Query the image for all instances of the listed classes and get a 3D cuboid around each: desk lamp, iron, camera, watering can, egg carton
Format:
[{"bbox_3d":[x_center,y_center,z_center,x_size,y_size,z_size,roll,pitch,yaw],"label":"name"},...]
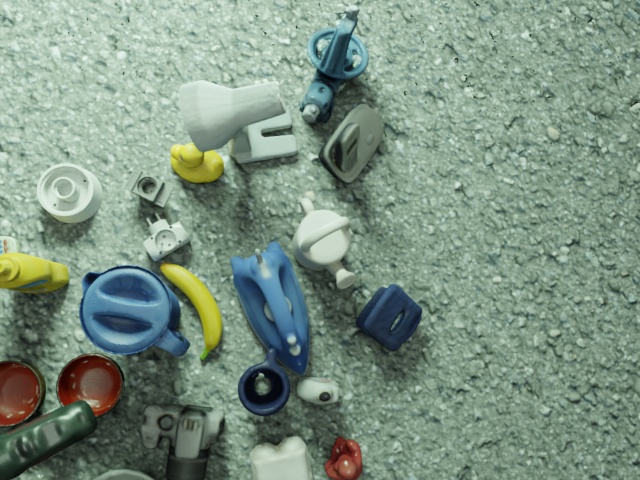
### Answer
[{"bbox_3d":[-0.141,-0.220,1.040,0.203,0.213,0.118,-11,83,-8],"label":"desk lamp"},{"bbox_3d":[-0.073,0.131,1.036,0.119,0.141,0.258,-22,85,-9],"label":"iron"},{"bbox_3d":[-0.246,0.362,1.002,0.143,0.100,0.137,7,81,-6],"label":"camera"},{"bbox_3d":[0.011,0.003,1.038,0.173,0.194,0.101,42,79,0],"label":"watering can"},{"bbox_3d":[-0.065,0.435,1.030,0.107,0.069,0.150,-11,83,-8],"label":"egg carton"}]

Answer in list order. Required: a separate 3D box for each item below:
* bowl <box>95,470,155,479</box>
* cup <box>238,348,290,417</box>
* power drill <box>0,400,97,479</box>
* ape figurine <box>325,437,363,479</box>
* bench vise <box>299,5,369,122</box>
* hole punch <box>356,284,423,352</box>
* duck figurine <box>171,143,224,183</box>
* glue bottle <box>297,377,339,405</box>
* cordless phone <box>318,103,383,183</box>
[{"bbox_3d":[-0.336,0.474,0.987,0.167,0.074,0.167,1,82,-7],"label":"bowl"},{"bbox_3d":[-0.099,0.253,1.039,0.092,0.095,0.118,12,81,-5],"label":"cup"},{"bbox_3d":[-0.465,0.330,0.924,0.230,0.208,0.075,-27,86,-10],"label":"power drill"},{"bbox_3d":[0.047,0.407,1.037,0.078,0.092,0.076,-28,86,-10],"label":"ape figurine"},{"bbox_3d":[0.034,-0.324,1.074,0.121,0.219,0.207,6,81,-6],"label":"bench vise"},{"bbox_3d":[0.138,0.147,1.086,0.101,0.091,0.109,36,79,-1],"label":"hole punch"},{"bbox_3d":[-0.234,-0.153,1.084,0.104,0.086,0.077,16,80,-5],"label":"duck figurine"},{"bbox_3d":[0.002,0.269,1.009,0.078,0.173,0.037,4,81,-6],"label":"glue bottle"},{"bbox_3d":[0.068,-0.197,1.078,0.094,0.185,0.148,32,79,-1],"label":"cordless phone"}]
